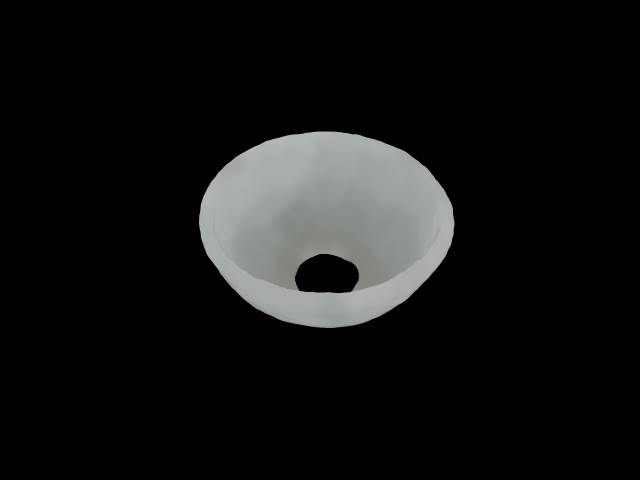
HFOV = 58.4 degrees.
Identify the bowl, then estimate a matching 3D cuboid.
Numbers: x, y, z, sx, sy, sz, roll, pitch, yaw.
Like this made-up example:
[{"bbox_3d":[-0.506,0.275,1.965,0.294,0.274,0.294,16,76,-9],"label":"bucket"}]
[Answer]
[{"bbox_3d":[0.004,0.001,0.400,0.167,0.075,0.167,0,47,0],"label":"bowl"}]
